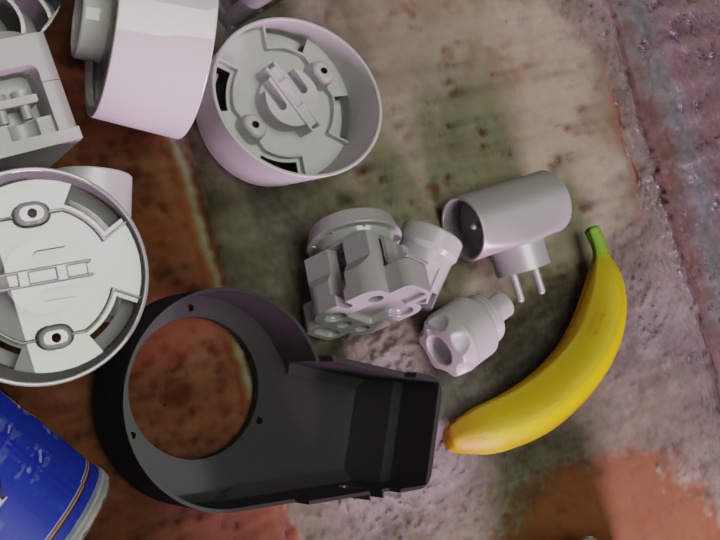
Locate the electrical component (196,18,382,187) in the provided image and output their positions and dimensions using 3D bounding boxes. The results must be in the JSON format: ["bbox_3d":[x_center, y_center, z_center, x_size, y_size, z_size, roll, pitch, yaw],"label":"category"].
[{"bbox_3d":[-0.044,-0.096,0.625,0.099,0.064,0.099,5,80,-29],"label":"electrical component"}]

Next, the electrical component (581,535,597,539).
[{"bbox_3d":[0.152,0.223,0.695,0.100,0.048,0.099,8,78,-28],"label":"electrical component"}]

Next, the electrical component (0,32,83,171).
[{"bbox_3d":[-0.222,-0.063,0.504,0.150,0.089,0.061,-20,93,-31],"label":"electrical component"}]

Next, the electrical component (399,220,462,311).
[{"bbox_3d":[0.038,-0.002,0.672,0.040,0.040,0.046,29,75,-23],"label":"electrical component"}]

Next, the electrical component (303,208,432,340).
[{"bbox_3d":[0.000,0.000,0.634,0.058,0.078,0.057,22,50,-51],"label":"electrical component"}]

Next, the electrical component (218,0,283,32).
[{"bbox_3d":[-0.074,-0.233,0.631,0.089,0.062,0.150,-39,102,-29],"label":"electrical component"}]

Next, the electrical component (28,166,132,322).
[{"bbox_3d":[-0.159,-0.014,0.558,0.079,0.044,0.077,4,81,-29],"label":"electrical component"}]

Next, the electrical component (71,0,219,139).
[{"bbox_3d":[-0.118,-0.127,0.566,0.060,0.108,0.108,6,79,-23],"label":"electrical component"}]

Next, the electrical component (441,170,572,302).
[{"bbox_3d":[0.102,-0.019,0.709,0.077,0.043,0.079,-18,92,-31],"label":"electrical component"}]

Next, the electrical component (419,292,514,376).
[{"bbox_3d":[0.071,0.036,0.683,0.062,0.043,0.043,-32,98,-31],"label":"electrical component"}]

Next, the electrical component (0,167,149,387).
[{"bbox_3d":[-0.149,0.003,0.501,0.099,0.064,0.099,0,89,-17],"label":"electrical component"}]
